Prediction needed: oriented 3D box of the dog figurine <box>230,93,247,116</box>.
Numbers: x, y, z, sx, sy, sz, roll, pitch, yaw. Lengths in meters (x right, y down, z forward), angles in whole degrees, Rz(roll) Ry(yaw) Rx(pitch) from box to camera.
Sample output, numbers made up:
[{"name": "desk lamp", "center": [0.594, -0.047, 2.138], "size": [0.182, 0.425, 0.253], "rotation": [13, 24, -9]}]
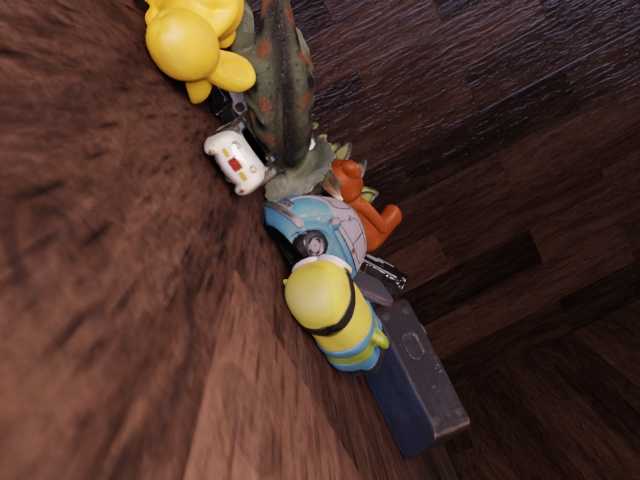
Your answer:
[{"name": "dog figurine", "center": [-0.117, -0.264, 0.954], "size": [0.219, 0.108, 0.191], "rotation": [-170, -99, -78]}]

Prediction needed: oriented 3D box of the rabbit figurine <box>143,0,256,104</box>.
[{"name": "rabbit figurine", "center": [-0.141, -0.222, 0.572], "size": [0.173, 0.122, 0.162], "rotation": [-94, 169, -46]}]

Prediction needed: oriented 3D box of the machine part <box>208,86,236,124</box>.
[{"name": "machine part", "center": [-0.153, -0.220, 0.744], "size": [0.084, 0.039, 0.138], "rotation": [-105, 169, -51]}]

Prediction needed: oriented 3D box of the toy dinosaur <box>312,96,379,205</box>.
[{"name": "toy dinosaur", "center": [0.022, -0.129, 1.265], "size": [0.105, 0.199, 0.471], "rotation": [61, 4, -73]}]

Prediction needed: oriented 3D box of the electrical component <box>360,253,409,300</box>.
[{"name": "electrical component", "center": [0.108, 0.071, 1.028], "size": [0.115, 0.058, 0.134], "rotation": [30, 10, 11]}]

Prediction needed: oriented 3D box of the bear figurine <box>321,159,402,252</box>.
[{"name": "bear figurine", "center": [0.059, -0.077, 0.977], "size": [0.132, 0.120, 0.195], "rotation": [-55, 132, -46]}]

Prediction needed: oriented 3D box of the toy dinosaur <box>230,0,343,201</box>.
[{"name": "toy dinosaur", "center": [-0.050, -0.185, 0.717], "size": [0.404, 0.131, 0.192], "rotation": [80, -14, -55]}]

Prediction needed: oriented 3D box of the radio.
[{"name": "radio", "center": [0.134, 0.215, 0.855], "size": [0.230, 0.073, 0.131], "rotation": [63, -29, 24]}]

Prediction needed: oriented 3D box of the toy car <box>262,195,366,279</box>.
[{"name": "toy car", "center": [0.007, 0.002, 0.668], "size": [0.109, 0.103, 0.161], "rotation": [31, -25, 56]}]

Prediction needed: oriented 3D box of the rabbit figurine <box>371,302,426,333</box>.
[{"name": "rabbit figurine", "center": [0.099, 0.144, 1.029], "size": [0.170, 0.121, 0.159], "rotation": [43, 9, -28]}]

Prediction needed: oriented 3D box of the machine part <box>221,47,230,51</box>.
[{"name": "machine part", "center": [-0.178, -0.335, 0.757], "size": [0.179, 0.056, 0.179], "rotation": [49, -8, 9]}]

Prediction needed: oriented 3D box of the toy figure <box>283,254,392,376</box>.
[{"name": "toy figure", "center": [0.025, 0.092, 0.603], "size": [0.180, 0.082, 0.089], "rotation": [63, 1, -35]}]

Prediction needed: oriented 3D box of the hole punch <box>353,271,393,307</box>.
[{"name": "hole punch", "center": [0.033, 0.089, 0.811], "size": [0.116, 0.092, 0.142], "rotation": [27, 13, -12]}]

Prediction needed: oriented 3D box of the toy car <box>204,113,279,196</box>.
[{"name": "toy car", "center": [-0.089, -0.100, 0.615], "size": [0.073, 0.056, 0.202], "rotation": [55, 4, -16]}]
